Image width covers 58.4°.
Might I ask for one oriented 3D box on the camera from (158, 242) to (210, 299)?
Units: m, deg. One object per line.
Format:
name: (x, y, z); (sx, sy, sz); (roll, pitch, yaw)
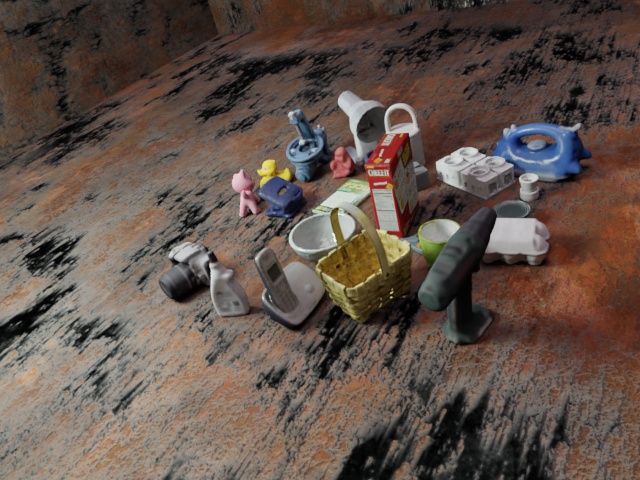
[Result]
camera: (-0.338, 0.072, 1.417); (0.137, 0.101, 0.142); (-37, 38, -29)

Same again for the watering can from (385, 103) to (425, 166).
watering can: (0.241, -0.295, 1.638); (0.101, 0.194, 0.172); (-15, 33, 1)

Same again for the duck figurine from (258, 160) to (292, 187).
duck figurine: (-0.143, -0.208, 1.770); (0.104, 0.086, 0.077); (-19, 33, -5)

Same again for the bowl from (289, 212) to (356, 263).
bowl: (0.013, 0.005, 1.395); (0.167, 0.075, 0.167); (-11, 33, 7)

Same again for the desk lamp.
desk lamp: (0.125, -0.336, 1.731); (0.118, 0.214, 0.202); (-26, 34, -15)

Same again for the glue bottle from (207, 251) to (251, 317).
glue bottle: (-0.213, 0.094, 1.264); (0.078, 0.173, 0.037); (-6, 34, 15)

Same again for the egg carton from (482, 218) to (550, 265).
egg carton: (0.415, 0.003, 1.234); (0.150, 0.069, 0.107); (1, 36, 24)

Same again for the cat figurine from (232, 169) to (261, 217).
cat figurine: (-0.222, -0.148, 1.683); (0.067, 0.118, 0.127); (-16, 33, 0)

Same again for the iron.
iron: (0.554, -0.243, 1.478); (0.257, 0.142, 0.119); (12, 42, 36)

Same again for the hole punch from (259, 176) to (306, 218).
hole punch: (-0.105, -0.126, 1.625); (0.100, 0.091, 0.109); (6, 39, 30)

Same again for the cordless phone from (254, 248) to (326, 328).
cordless phone: (-0.069, 0.078, 1.217); (0.093, 0.185, 0.148); (7, 39, 31)

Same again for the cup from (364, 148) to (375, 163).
cup: (0.173, -0.196, 1.611); (0.091, 0.095, 0.118); (2, 37, 25)

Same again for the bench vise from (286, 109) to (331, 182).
bench vise: (-0.048, -0.317, 1.769); (0.121, 0.220, 0.207); (-9, 33, 11)

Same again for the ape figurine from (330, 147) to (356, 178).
ape figurine: (0.068, -0.236, 1.717); (0.076, 0.092, 0.077); (-28, 35, -18)

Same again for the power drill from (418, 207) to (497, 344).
power drill: (0.266, 0.077, 1.056); (0.075, 0.209, 0.230); (15, 44, 39)
